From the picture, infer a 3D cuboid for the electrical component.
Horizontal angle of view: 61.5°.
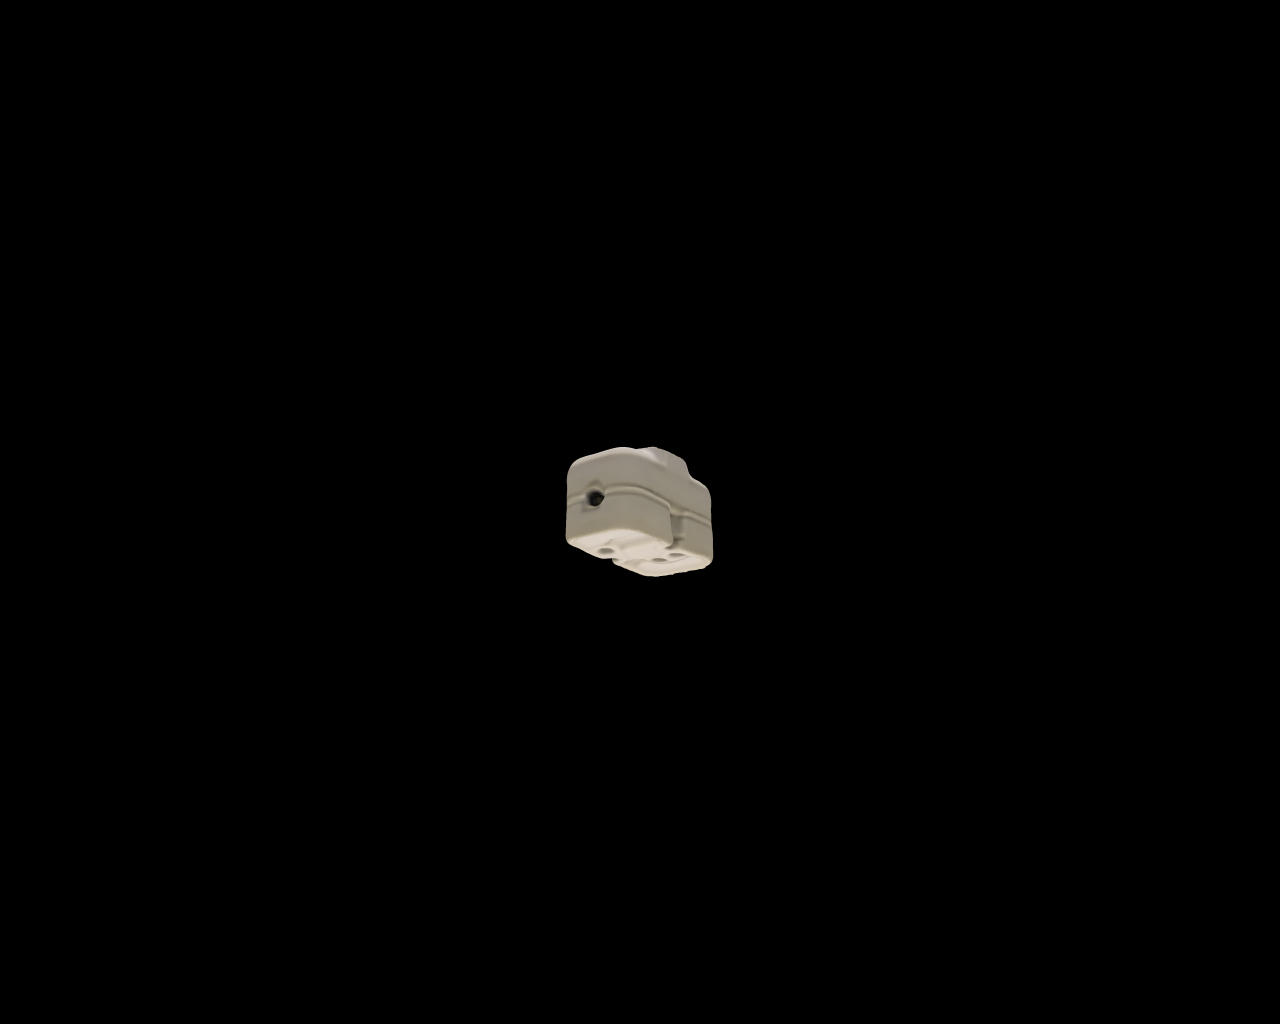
[{"bbox_3d":[0.001,-0.003,0.650,0.053,0.059,0.095,-14,-24,33],"label":"electrical component"}]
